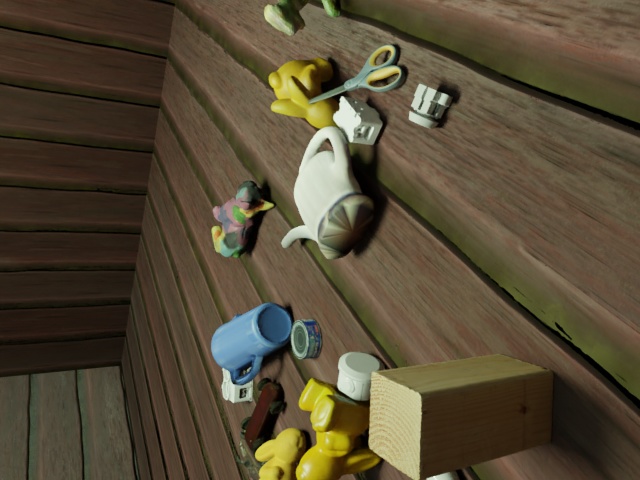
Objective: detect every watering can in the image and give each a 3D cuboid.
[{"bbox_3d":[0.003,-0.052,1.024,0.229,0.104,0.339,62,145,40],"label":"watering can"}]

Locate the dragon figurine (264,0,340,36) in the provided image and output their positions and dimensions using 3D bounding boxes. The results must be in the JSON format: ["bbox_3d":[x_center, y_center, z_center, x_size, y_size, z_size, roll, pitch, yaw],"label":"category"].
[{"bbox_3d":[-0.049,-0.591,1.028,0.121,0.243,0.413,158,110,-63],"label":"dragon figurine"}]
